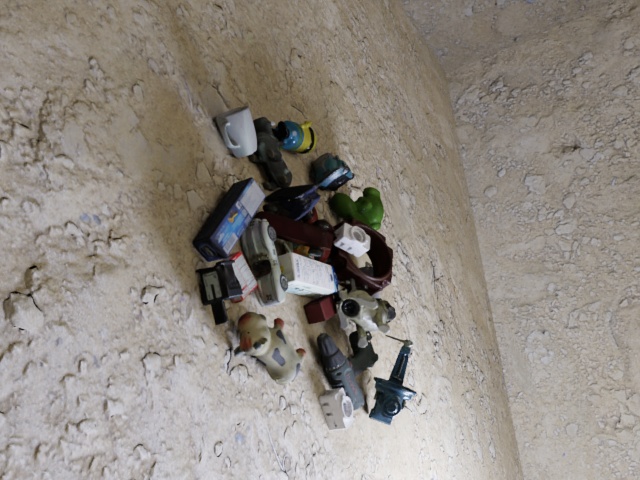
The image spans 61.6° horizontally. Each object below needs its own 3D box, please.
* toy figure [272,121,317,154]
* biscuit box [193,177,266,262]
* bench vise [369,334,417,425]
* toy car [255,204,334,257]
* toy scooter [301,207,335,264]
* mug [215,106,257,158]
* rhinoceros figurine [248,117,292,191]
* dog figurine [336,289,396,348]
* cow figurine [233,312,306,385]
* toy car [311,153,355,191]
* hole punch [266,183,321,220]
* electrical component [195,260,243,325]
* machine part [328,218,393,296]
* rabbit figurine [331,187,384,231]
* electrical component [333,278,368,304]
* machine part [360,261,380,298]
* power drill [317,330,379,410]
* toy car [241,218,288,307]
[{"bbox_3d":[-0.073,-0.283,1.490,0.180,0.082,0.089,-20,102,-66],"label":"toy figure"},{"bbox_3d":[-0.190,-0.045,1.140,0.059,0.063,0.203,54,43,-28],"label":"biscuit box"},{"bbox_3d":[0.209,0.391,1.484,0.223,0.129,0.240,43,65,-73],"label":"bench vise"},{"bbox_3d":[-0.065,-0.020,1.302,0.202,0.053,0.089,16,71,-18],"label":"toy car"},{"bbox_3d":[-0.003,-0.004,1.470,0.135,0.075,0.184,33,43,-53],"label":"toy scooter"},{"bbox_3d":[-0.192,-0.246,1.257,0.109,0.081,0.107,-68,142,-59],"label":"mug"},{"bbox_3d":[-0.123,-0.219,1.370,0.112,0.073,0.190,-41,111,-58],"label":"rhinoceros figurine"},{"bbox_3d":[0.125,0.182,1.469,0.172,0.121,0.190,63,18,-6],"label":"dog figurine"},{"bbox_3d":[-0.112,0.229,1.140,0.194,0.086,0.127,59,25,-26],"label":"cow figurine"},{"bbox_3d":[0.035,-0.213,1.624,0.103,0.109,0.161,58,18,9],"label":"toy car"},{"bbox_3d":[-0.060,-0.089,1.377,0.142,0.116,0.092,-36,115,-60],"label":"hole punch"},{"bbox_3d":[-0.195,0.104,1.063,0.047,0.075,0.119,-6,76,-61],"label":"electrical component"},{"bbox_3d":[0.116,0.049,1.568,0.201,0.087,0.201,31,45,-22],"label":"machine part"},{"bbox_3d":[0.106,-0.086,1.690,0.170,0.121,0.159,12,56,-34],"label":"rabbit figurine"},{"bbox_3d":[0.076,0.143,1.498,0.078,0.102,0.045,-4,63,-29],"label":"electrical component"},{"bbox_3d":[0.143,0.168,1.629,0.079,0.079,0.243,45,40,-41],"label":"machine part"},{"bbox_3d":[0.079,0.315,1.432,0.207,0.086,0.231,-36,108,-64],"label":"power drill"},{"bbox_3d":[-0.127,0.050,1.213,0.056,0.074,0.201,-7,81,-62],"label":"toy car"}]
